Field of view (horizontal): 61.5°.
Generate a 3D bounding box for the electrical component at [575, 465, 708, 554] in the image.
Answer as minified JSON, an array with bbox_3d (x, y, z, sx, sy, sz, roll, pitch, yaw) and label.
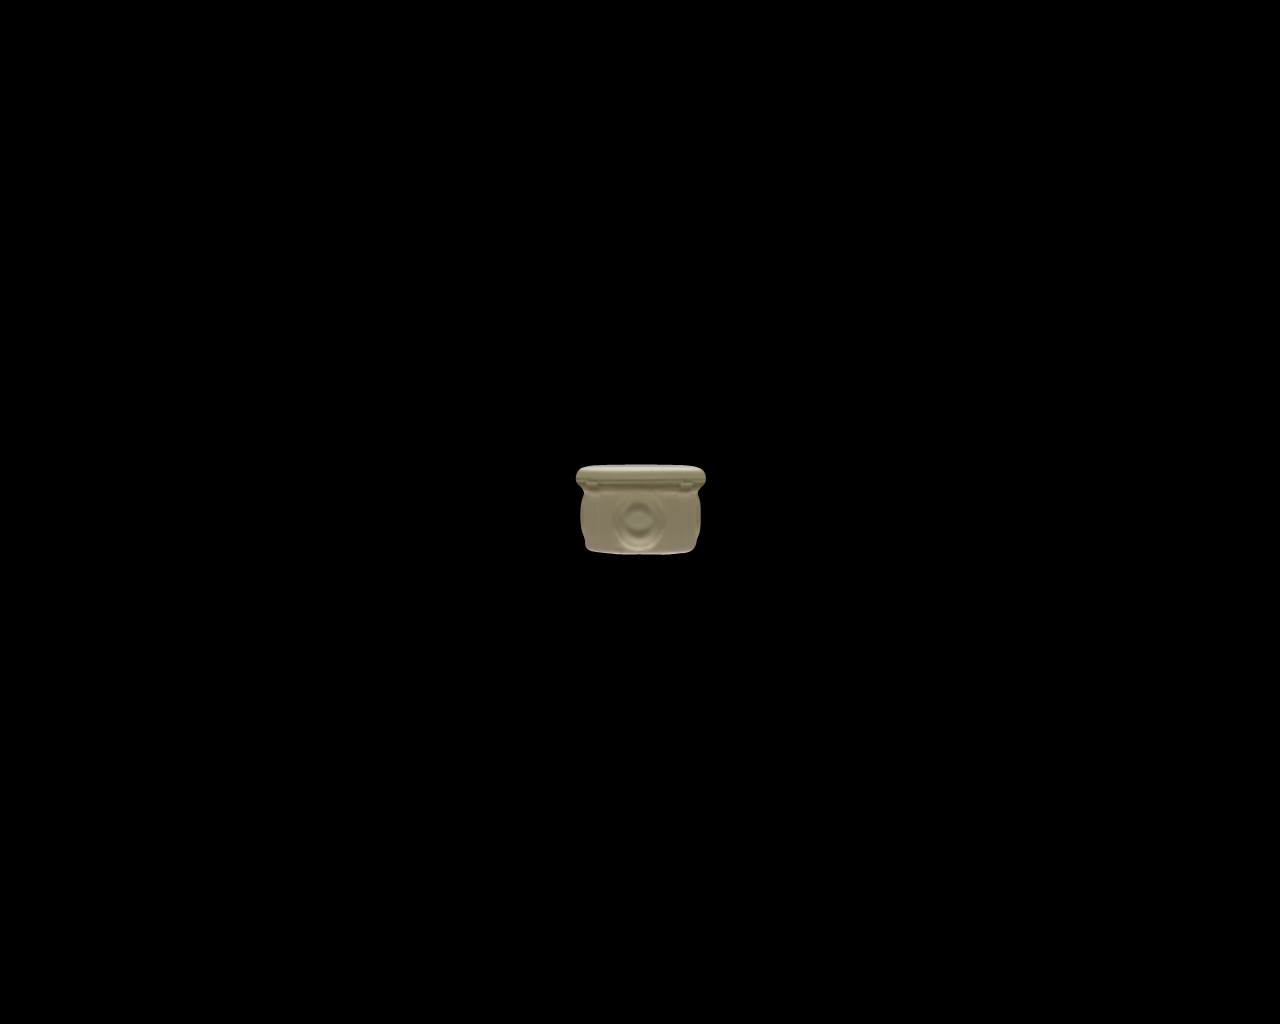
[{"bbox_3d":[0.001,-0.003,0.650,0.080,0.051,0.080,0,4,0],"label":"electrical component"}]
